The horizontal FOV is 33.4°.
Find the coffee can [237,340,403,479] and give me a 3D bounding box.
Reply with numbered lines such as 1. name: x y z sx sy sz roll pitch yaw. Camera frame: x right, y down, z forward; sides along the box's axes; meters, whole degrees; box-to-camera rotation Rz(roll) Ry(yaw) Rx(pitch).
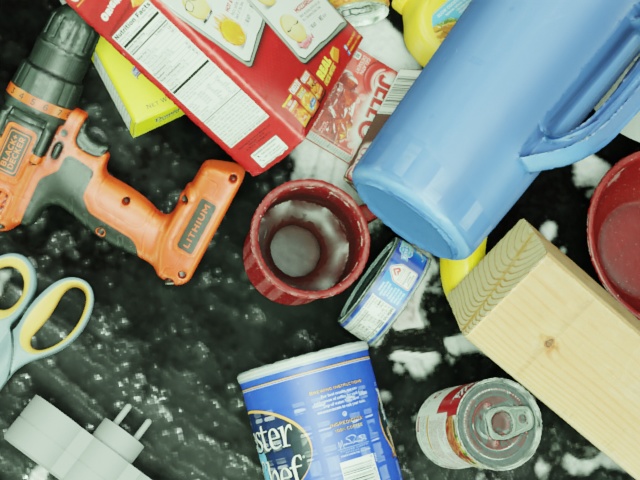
1. coffee can: 0.004 0.156 0.803 0.102 0.103 0.140 -13 82 -15

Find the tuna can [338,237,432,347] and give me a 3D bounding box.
1. tuna can: 0.051 0.040 0.848 0.034 0.086 0.086 35 73 -2

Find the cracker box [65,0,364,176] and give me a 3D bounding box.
1. cracker box: -0.081 -0.175 0.816 0.213 0.072 0.164 43 41 -15

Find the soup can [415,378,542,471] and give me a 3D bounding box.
1. soup can: 0.121 0.146 0.832 0.068 0.102 0.068 3 78 -13

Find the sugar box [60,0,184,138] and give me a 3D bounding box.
1. sugar box: -0.151 -0.182 0.870 0.093 0.048 0.176 -28 87 -17

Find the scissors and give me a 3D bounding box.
1. scissors: -0.258 0.091 0.801 0.096 0.016 0.201 45 73 -1

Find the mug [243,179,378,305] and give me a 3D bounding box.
1. mug: -0.006 0.001 0.845 0.117 0.082 0.093 -29 86 -17

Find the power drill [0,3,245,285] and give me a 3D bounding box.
1. power drill: -0.155 -0.063 0.810 0.187 0.057 0.184 27 101 -6

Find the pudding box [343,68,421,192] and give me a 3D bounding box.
1. pudding box: 0.079 -0.070 0.881 0.090 0.039 0.113 41 72 -40

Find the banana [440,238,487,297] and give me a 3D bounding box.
1. banana: 0.138 -0.014 0.908 0.069 0.037 0.198 17 75 -26

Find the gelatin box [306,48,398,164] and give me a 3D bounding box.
1. gelatin box: 0.037 -0.109 0.905 0.073 0.030 0.089 31 74 -6

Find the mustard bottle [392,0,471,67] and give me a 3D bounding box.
1. mustard bottle: 0.130 -0.169 0.915 0.192 0.058 0.096 43 59 9

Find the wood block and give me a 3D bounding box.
1. wood block: 0.211 0.091 0.839 0.206 0.090 0.091 40 103 -13

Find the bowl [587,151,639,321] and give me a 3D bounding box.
1. bowl: 0.295 0.004 0.927 0.162 0.055 0.162 3 78 -12

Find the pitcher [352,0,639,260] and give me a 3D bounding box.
1. pitcher: 0.141 -0.104 0.793 0.145 0.149 0.242 38 80 -1
